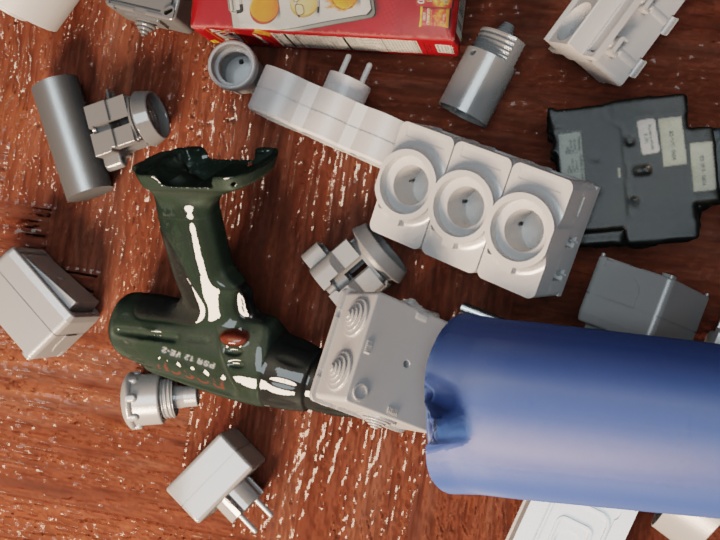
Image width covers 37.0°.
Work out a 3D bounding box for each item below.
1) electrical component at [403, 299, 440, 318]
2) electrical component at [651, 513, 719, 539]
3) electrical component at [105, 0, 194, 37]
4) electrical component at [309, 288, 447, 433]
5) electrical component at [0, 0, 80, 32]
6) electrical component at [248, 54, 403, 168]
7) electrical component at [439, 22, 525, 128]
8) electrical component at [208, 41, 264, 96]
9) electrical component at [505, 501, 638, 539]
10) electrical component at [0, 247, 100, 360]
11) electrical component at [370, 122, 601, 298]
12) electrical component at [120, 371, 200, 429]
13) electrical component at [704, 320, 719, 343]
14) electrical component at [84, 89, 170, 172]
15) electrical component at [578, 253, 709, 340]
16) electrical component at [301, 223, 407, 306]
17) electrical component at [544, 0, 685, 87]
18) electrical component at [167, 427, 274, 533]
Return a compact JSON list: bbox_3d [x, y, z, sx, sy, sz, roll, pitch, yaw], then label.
[{"bbox_3d":[0.040,0.063,0.864,0.040,0.040,0.078,9,90,9],"label":"electrical component"},{"bbox_3d":[0.263,0.164,0.801,0.064,0.099,0.099,30,93,15],"label":"electrical component"},{"bbox_3d":[-0.165,-0.238,0.893,0.062,0.061,0.096,15,91,9],"label":"electrical component"},{"bbox_3d":[0.022,0.068,0.795,0.100,0.048,0.099,24,76,-29],"label":"electrical component"},{"bbox_3d":[-0.280,-0.244,0.895,0.099,0.099,0.064,34,100,8],"label":"electrical component"},{"bbox_3d":[-0.015,-0.137,0.872,0.138,0.052,0.073,24,92,8],"label":"electrical component"},{"bbox_3d":[0.101,-0.160,0.859,0.043,0.043,0.081,28,93,8],"label":"electrical component"},{"bbox_3d":[-0.100,-0.165,0.888,0.040,0.046,0.040,0,88,9],"label":"electrical component"},{"bbox_3d":[0.159,0.206,0.834,0.078,0.057,0.113,24,92,8],"label":"electrical component"},{"bbox_3d":[-0.273,0.020,0.902,0.061,0.062,0.096,-43,83,5],"label":"electrical component"},{"bbox_3d":[0.090,-0.047,0.816,0.150,0.062,0.089,25,104,30],"label":"electrical component"},{"bbox_3d":[-0.166,0.107,0.894,0.062,0.048,0.048,-4,88,0],"label":"electrical component"},{"bbox_3d":[0.280,0.072,0.816,0.042,0.064,0.081,23,92,10],"label":"electrical component"},{"bbox_3d":[-0.194,-0.122,0.903,0.055,0.048,0.066,-16,85,15],"label":"electrical component"},{"bbox_3d":[0.217,0.032,0.815,0.062,0.096,0.061,22,93,38],"label":"electrical component"},{"bbox_3d":[0.000,0.000,0.864,0.057,0.058,0.078,-41,83,9],"label":"electrical component"},{"bbox_3d":[0.209,-0.208,0.830,0.063,0.078,0.121,35,94,-21],"label":"electrical component"},{"bbox_3d":[-0.104,0.180,0.880,0.077,0.047,0.065,45,95,7],"label":"electrical component"}]
